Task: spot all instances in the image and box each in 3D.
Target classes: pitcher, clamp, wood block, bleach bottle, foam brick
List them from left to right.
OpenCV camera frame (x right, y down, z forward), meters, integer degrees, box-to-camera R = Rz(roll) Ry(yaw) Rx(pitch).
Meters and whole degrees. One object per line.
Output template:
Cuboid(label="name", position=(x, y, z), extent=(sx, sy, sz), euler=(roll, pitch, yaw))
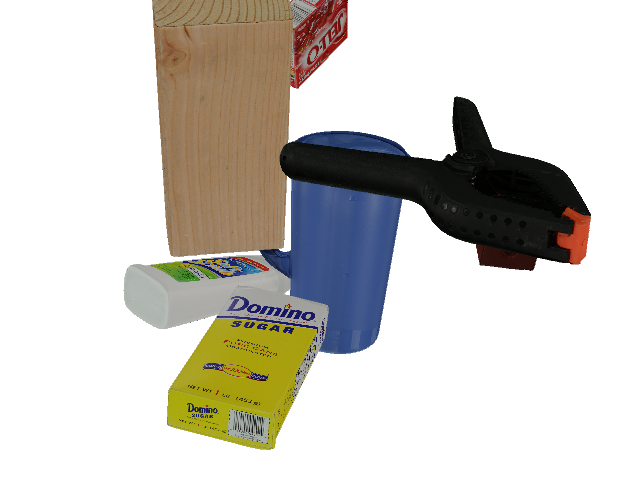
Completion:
Cuboid(label="wood block", position=(-0.073, -0.094, 0.779), extent=(0.090, 0.206, 0.090), euler=(-4, 44, -8))
Cuboid(label="bleach bottle", position=(-0.130, 0.055, 1.424), extent=(0.250, 0.068, 0.103), euler=(-12, 27, -42))
Cuboid(label="pitcher", position=(0.014, 0.003, 1.229), extent=(0.144, 0.243, 0.149), euler=(-18, 33, -40))
Cuboid(label="clamp", position=(0.082, -0.037, 0.681), extent=(0.164, 0.036, 0.210), euler=(-15, 32, -23))
Cuboid(label="foam brick", position=(0.174, -0.020, 0.971), extent=(0.053, 0.078, 0.051), euler=(6, 32, -2))

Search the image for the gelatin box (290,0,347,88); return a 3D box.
Cuboid(label="gelatin box", position=(-0.008, -0.198, 0.996), extent=(0.030, 0.089, 0.073), euler=(28, -33, 21))

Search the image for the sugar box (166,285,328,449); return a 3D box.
Cuboid(label="sugar box", position=(-0.059, 0.105, 0.931), extent=(0.093, 0.048, 0.176), euler=(12, 32, 9))
